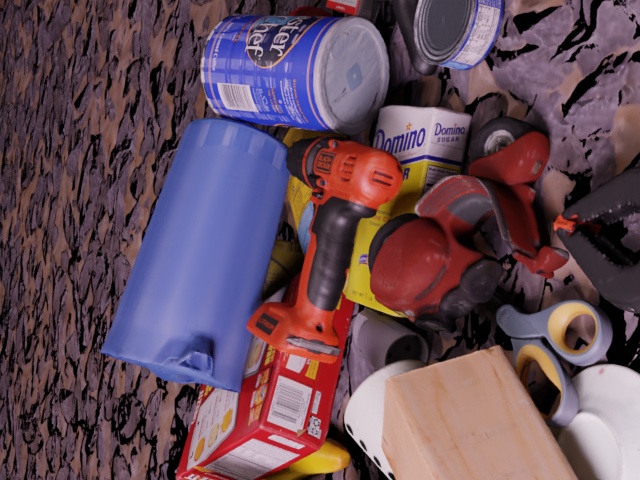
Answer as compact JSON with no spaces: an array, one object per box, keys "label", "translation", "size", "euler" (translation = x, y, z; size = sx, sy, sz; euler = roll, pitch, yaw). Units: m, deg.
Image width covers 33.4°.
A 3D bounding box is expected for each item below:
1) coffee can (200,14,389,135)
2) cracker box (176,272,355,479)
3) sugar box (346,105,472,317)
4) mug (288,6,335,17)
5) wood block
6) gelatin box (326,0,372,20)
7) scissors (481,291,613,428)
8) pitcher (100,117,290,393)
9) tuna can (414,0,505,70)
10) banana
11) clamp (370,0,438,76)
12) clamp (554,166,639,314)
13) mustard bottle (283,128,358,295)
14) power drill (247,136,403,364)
[{"label":"coffee can","translation":[-0.023,-0.152,0.965],"size":[0.141,0.102,0.103],"euler":[11,93,38]},{"label":"cracker box","translation":[-0.055,0.148,1.052],"size":[0.214,0.072,0.164],"euler":[-41,30,53]},{"label":"sugar box","translation":[0.074,-0.026,0.918],"size":[0.093,0.048,0.176],"euler":[14,97,62]},{"label":"mug","translation":[-0.012,-0.188,1.087],"size":[0.082,0.093,0.117],"euler":[-44,10,43]},{"label":"wood block","translation":[0.120,0.184,0.695],"size":[0.091,0.090,0.206],"euler":[88,162,-47]},{"label":"gelatin box","translation":[0.042,-0.265,1.050],"size":[0.073,0.030,0.089],"euler":[38,116,60]},{"label":"scissors","translation":[0.153,0.049,0.778],"size":[0.096,0.016,0.202],"euler":[-53,30,26]},{"label":"pitcher","translation":[-0.111,0.015,1.009],"size":[0.149,0.145,0.243],"euler":[11,77,25]},{"label":"tuna can","translation":[0.116,-0.186,0.889],"size":[0.086,0.033,0.086],"euler":[-23,64,59]},{"label":"banana","translation":[-0.025,0.237,1.056],"size":[0.070,0.037,0.198],"euler":[59,137,26]},{"label":"clamp","translation":[0.075,-0.221,0.970],"size":[0.120,0.039,0.171],"euler":[17,105,55]},{"label":"clamp","translation":[0.223,-0.006,0.642],"size":[0.210,0.036,0.164],"euler":[30,109,60]},{"label":"mustard bottle","translation":[0.009,-0.027,1.024],"size":[0.096,0.058,0.191],"euler":[-58,37,42]},{"label":"power drill","translation":[-0.006,0.001,0.921],"size":[0.185,0.057,0.188],"euler":[23,97,67]}]
